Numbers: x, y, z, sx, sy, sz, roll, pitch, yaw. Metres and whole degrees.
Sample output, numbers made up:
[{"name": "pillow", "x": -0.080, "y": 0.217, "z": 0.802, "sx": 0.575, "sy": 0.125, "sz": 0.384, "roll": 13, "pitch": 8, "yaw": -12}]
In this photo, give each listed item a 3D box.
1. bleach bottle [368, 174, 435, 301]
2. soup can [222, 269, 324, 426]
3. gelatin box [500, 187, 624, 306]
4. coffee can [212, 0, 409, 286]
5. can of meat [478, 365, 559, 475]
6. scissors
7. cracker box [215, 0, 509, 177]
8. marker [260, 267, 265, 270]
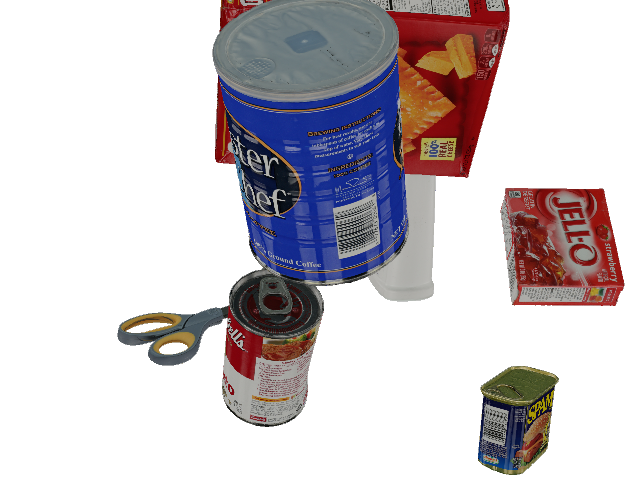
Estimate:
[{"name": "bleach bottle", "x": 0.099, "y": -0.063, "z": 1.222, "sx": 0.068, "sy": 0.251, "sz": 0.103, "roll": -3, "pitch": 23, "yaw": -15}, {"name": "soup can", "x": -0.037, "y": 0.080, "z": 0.788, "sx": 0.068, "sy": 0.102, "sz": 0.068, "roll": 5, "pitch": 42, "yaw": -5}, {"name": "gelatin box", "x": 0.169, "y": 0.003, "z": 0.754, "sx": 0.073, "sy": 0.089, "sz": 0.030, "roll": 1, "pitch": -37, "yaw": 0}, {"name": "coffee can", "x": -0.002, "y": -0.058, "z": 0.628, "sx": 0.103, "sy": 0.140, "sz": 0.103, "roll": -4, "pitch": 41, "yaw": 4}, {"name": "can of meat", "x": 0.207, "y": 0.189, "z": 1.123, "sx": 0.058, "sy": 0.084, "sz": 0.101, "roll": 12, "pitch": 17, "yaw": 31}, {"name": "scissors", "x": -0.115, "y": 0.093, "z": 1.146, "sx": 0.201, "sy": 0.016, "sz": 0.096, "roll": -8, "pitch": 31, "yaw": -25}, {"name": "cracker box", "x": 0.026, "y": -0.131, "z": 0.839, "sx": 0.213, "sy": 0.072, "sz": 0.164, "roll": 2, "pitch": -41, "yaw": -5}, {"name": "marker", "x": -0.029, "y": 0.010, "z": 0.974, "sx": 0.020, "sy": 0.121, "sz": 0.020, "roll": 35, "pitch": -15, "yaw": 10}]
